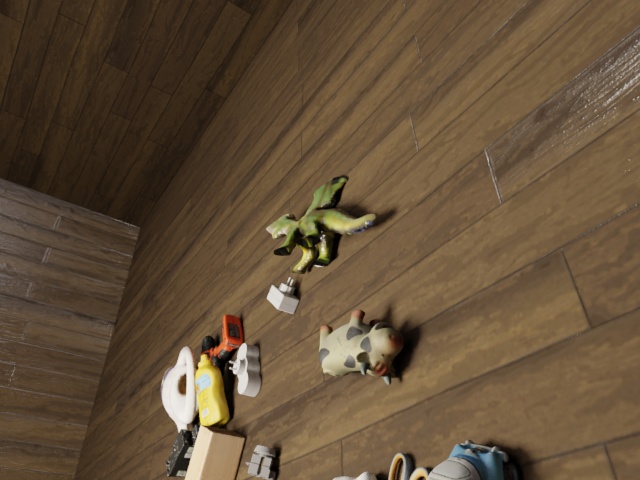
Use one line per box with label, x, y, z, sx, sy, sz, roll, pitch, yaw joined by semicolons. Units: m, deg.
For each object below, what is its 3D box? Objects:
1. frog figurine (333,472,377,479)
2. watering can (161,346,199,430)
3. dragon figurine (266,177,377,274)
frog figurine;0.039;0.440;0.790;0.161;0.123;0.135;-37;-12;-27
watering can;-0.397;0.489;1.494;0.222;0.104;0.352;150;121;-60
dragon figurine;0.004;-0.062;1.223;0.405;0.121;0.248;-24;40;41
